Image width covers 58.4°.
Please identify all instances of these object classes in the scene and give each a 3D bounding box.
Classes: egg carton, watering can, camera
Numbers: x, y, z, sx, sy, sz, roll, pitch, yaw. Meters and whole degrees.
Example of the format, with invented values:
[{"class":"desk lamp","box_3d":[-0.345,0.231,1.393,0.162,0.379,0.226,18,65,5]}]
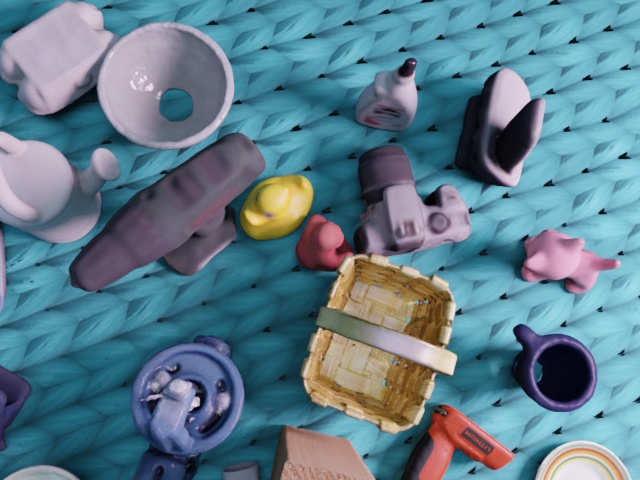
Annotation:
[{"class":"egg carton","box_3d":[-0.329,-0.232,0.735,0.150,0.069,0.107,-39,86,-10]},{"class":"watering can","box_3d":[-0.318,-0.065,0.646,0.173,0.194,0.101,-36,85,-9]},{"class":"camera","box_3d":[0.109,-0.053,0.730,0.143,0.100,0.137,-11,82,-7]}]

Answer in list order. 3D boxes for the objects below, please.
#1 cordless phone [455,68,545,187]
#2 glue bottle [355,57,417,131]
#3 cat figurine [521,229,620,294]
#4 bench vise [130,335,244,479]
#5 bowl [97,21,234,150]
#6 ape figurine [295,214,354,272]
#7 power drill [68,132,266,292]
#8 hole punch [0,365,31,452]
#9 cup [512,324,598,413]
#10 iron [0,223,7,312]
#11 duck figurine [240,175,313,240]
[{"class":"cordless phone","box_3d":[0.247,-0.155,0.716,0.094,0.185,0.148,10,80,-3]},{"class":"glue bottle","box_3d":[0.092,-0.184,0.713,0.078,0.173,0.037,7,80,-4]},{"class":"cat figurine","box_3d":[0.313,0.024,0.728,0.128,0.117,0.067,11,80,-3]},{"class":"bench vise","box_3d":[-0.144,0.206,0.606,0.121,0.219,0.207,3,81,-4]},{"class":"bowl","box_3d":[-0.192,-0.186,0.737,0.167,0.074,0.167,1,81,-5]},{"class":"ape figurine","box_3d":[0.007,0.003,0.717,0.076,0.092,0.078,-16,83,-7]},{"class":"power drill","box_3d":[-0.157,-0.018,0.646,0.230,0.208,0.075,-44,87,-10]},{"class":"hole punch","box_3d":[-0.405,0.191,0.650,0.108,0.091,0.101,27,80,0]},{"class":"cup","box_3d":[0.271,0.153,0.715,0.092,0.095,0.118,-41,86,-10]},{"class":"iron","box_3d":[-0.450,-0.005,0.652,0.118,0.141,0.258,-7,82,-6]},{"class":"duck figurine","box_3d":[-0.055,-0.048,0.722,0.104,0.086,0.077,-35,85,-9]}]
